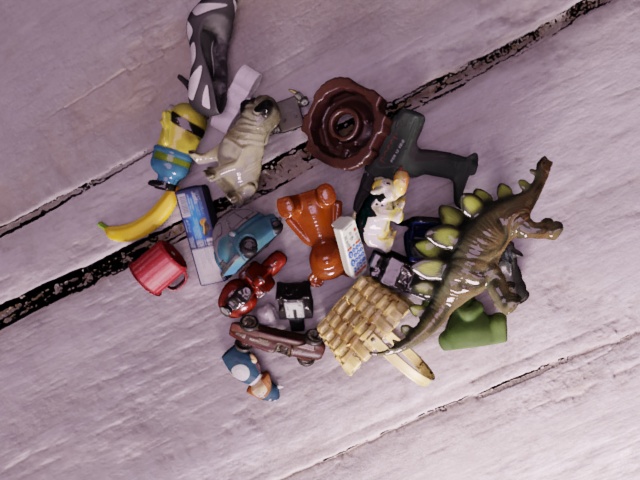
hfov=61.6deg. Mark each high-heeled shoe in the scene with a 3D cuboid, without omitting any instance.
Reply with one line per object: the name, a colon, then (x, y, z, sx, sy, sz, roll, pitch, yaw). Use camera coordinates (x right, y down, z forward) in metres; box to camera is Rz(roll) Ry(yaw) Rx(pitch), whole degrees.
high-heeled shoe: (-0.188, -0.361, 1.018, 0.145, 0.086, 0.248, 39, 106, 28)

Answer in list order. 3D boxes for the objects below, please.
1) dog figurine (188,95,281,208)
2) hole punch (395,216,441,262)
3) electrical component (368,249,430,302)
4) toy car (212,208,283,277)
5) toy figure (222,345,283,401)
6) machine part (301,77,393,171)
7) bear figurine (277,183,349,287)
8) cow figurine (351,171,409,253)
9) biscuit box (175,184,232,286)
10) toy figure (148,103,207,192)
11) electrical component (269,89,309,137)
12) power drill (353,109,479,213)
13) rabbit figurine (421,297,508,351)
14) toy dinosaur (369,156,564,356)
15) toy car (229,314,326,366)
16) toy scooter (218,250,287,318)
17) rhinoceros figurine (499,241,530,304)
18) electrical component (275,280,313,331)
dog figurine: (-0.132, -0.170, 1.050, 0.190, 0.172, 0.121, -40, 63, -1)
hole punch: (0.224, 0.002, 1.056, 0.142, 0.116, 0.092, 2, 91, 1)
electrical component: (0.161, 0.064, 1.069, 0.134, 0.115, 0.058, 24, 96, -3)
toy car: (-0.154, -0.011, 1.052, 0.103, 0.109, 0.162, 46, 52, -2)
toy figure: (-0.144, 0.291, 1.144, 0.154, 0.058, 0.064, 49, 135, -6)
machine part: (0.052, -0.220, 1.037, 0.180, 0.056, 0.179, 0, 90, 27)
bear figurine: (-0.001, -0.004, 1.064, 0.120, 0.132, 0.195, -14, 91, 6)
cow figurine: (0.114, -0.063, 1.030, 0.098, 0.068, 0.167, 16, 122, 9)
biscuit box: (-0.238, -0.012, 1.103, 0.059, 0.063, 0.202, -13, 96, 5)
toy figure: (-0.285, -0.185, 1.075, 0.089, 0.082, 0.180, 14, 91, -19)
electrical component: (-0.069, -0.255, 1.072, 0.102, 0.045, 0.078, -13, 96, 4)
power drill: (0.193, -0.128, 1.066, 0.207, 0.086, 0.231, 20, 106, 7)
rabbit figurine: (0.285, 0.132, 1.091, 0.159, 0.121, 0.170, -10, 79, 11)
toy dinosaur: (0.269, 0.041, 0.960, 0.199, 0.105, 0.471, 32, 89, 5)
toy car: (-0.088, 0.211, 1.107, 0.202, 0.053, 0.089, 14, 134, -8)
toy scooter: (-0.141, 0.096, 1.077, 0.184, 0.135, 0.075, -44, 95, 8)
rhinoceros figurine: (0.355, 0.038, 1.060, 0.073, 0.112, 0.190, -19, 104, 7)
electrical component: (-0.049, 0.138, 1.118, 0.075, 0.048, 0.119, -5, 137, 6)
